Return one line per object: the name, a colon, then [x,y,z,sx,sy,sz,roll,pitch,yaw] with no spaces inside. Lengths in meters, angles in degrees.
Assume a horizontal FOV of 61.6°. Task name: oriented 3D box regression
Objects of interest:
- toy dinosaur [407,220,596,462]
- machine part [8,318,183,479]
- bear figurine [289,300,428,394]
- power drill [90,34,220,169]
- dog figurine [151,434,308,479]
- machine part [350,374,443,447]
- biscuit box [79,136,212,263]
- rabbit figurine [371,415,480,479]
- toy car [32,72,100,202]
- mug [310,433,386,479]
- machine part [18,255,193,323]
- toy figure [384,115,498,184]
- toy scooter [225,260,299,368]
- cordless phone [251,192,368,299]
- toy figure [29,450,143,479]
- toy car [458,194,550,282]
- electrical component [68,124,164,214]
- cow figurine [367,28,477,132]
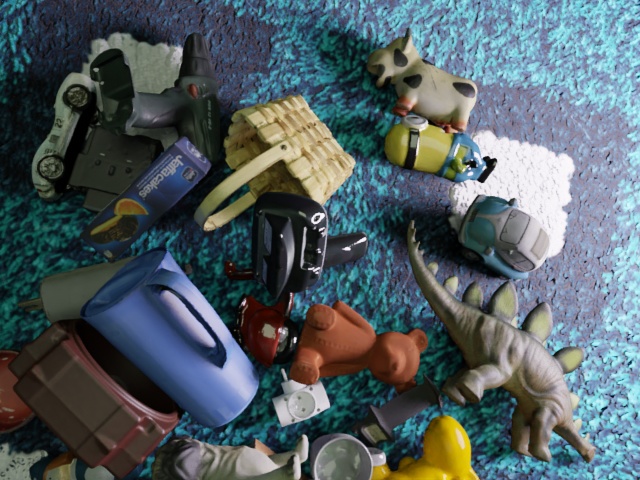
toy dinosaur: [0.275,0.174,0.828,0.471,0.105,0.198,43,70,-7]
machine part: [-0.281,0.195,0.703,0.201,0.201,0.087,44,84,2]
bear figurine: [0.063,0.167,0.791,0.196,0.132,0.120,20,91,3]
power drill: [-0.233,-0.220,0.802,0.086,0.207,0.232,-10,88,26]
dog figurine: [-0.110,0.330,0.670,0.191,0.121,0.172,-6,76,6]
machine part: [0.118,0.258,0.801,0.139,0.039,0.084,-34,125,3]
biscuit box: [-0.245,-0.058,0.761,0.202,0.059,0.062,-40,109,12]
rabbit figurine: [0.164,0.343,0.772,0.162,0.122,0.173,36,77,-4]
toy car: [-0.389,-0.155,0.821,0.056,0.073,0.201,16,78,-7]
mug: [0.033,0.310,0.769,0.110,0.107,0.080,-10,83,-14]
machine part: [-0.309,0.070,0.788,0.243,0.079,0.079,-14,82,-10]
toy figure: [0.195,-0.142,0.884,0.180,0.082,0.089,24,76,-4]
toy scooter: [-0.089,0.093,0.811,0.135,0.075,0.184,15,75,-4]
cordless phone: [-0.002,-0.003,0.756,0.184,0.146,0.089,-13,38,-28]
toy figure: [-0.330,0.317,0.750,0.154,0.057,0.064,-7,70,-7]
toy car: [0.301,0.003,0.841,0.161,0.103,0.109,37,76,-24]
electrical component: [-0.314,-0.101,0.829,0.115,0.058,0.134,12,78,-3]
cow figurine: [0.170,-0.266,0.902,0.195,0.085,0.127,24,84,1]
